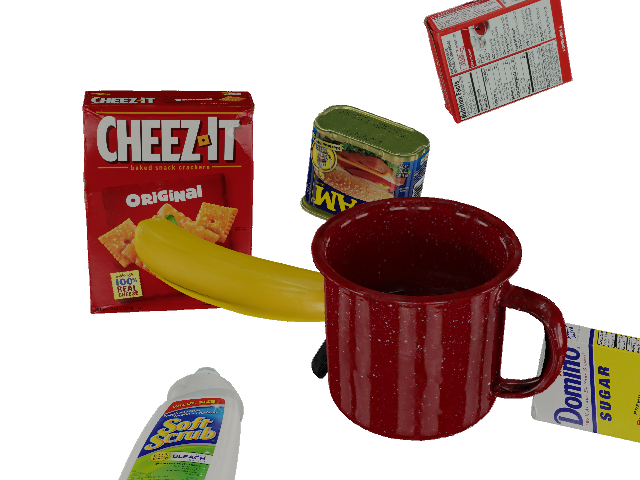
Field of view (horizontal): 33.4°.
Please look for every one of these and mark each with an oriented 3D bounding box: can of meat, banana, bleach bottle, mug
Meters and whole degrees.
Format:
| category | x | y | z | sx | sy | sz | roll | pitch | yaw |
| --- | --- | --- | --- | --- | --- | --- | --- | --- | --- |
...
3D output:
| category | x | y | z | sx | sy | sz | roll | pitch | yaw |
| --- | --- | --- | --- | --- | --- | --- | --- | --- | --- |
| can of meat | 0.038 | -0.057 | 0.895 | 0.102 | 0.084 | 0.057 | 22 | 37 | 21 |
| banana | -0.061 | 0.016 | 0.694 | 0.198 | 0.037 | 0.069 | 22 | 37 | 37 |
| bleach bottle | -0.125 | 0.188 | 0.964 | 0.102 | 0.068 | 0.251 | -1 | 22 | 1 |
| mug | 0.054 | 0.039 | 0.486 | 0.117 | 0.081 | 0.093 | 11 | 32 | 22 |

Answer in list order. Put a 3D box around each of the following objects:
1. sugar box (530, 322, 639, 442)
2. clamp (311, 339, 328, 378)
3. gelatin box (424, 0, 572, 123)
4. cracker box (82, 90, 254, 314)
| category | x | y | z | sx | sy | sz | roll | pitch | yaw |
| --- | --- | --- | --- | --- | --- | --- | --- | --- | --- |
| sugar box | 0.291 | 0.139 | 0.996 | 0.176 | 0.093 | 0.048 | 9 | 22 | 11 |
| clamp | 0.059 | 0.087 | 1.190 | 0.120 | 0.171 | 0.039 | 7 | -43 | 3 |
| gelatin box | 0.122 | -0.130 | 0.728 | 0.089 | 0.073 | 0.030 | -20 | 37 | 1 |
| cracker box | -0.149 | -0.037 | 1.058 | 0.164 | 0.214 | 0.072 | -1 | 21 | -9 |
